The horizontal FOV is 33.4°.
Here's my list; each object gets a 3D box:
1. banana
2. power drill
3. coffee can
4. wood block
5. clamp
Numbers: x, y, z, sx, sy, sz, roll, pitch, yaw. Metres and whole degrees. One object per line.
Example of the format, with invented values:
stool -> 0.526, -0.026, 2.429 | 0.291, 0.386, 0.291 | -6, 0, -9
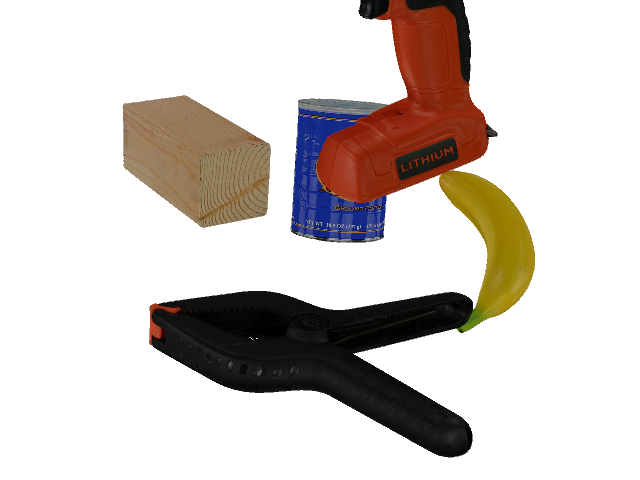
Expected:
banana -> 0.138, -0.003, 0.877 | 0.069, 0.037, 0.197 | -3, 38, 4
power drill -> 0.030, -0.118, 0.590 | 0.184, 0.188, 0.057 | -20, 36, -22
coffee can -> 0.023, -0.076, 1.139 | 0.103, 0.140, 0.103 | 4, 12, -1
wood block -> -0.152, -0.099, 1.271 | 0.090, 0.090, 0.206 | -12, 29, -32
clamp -> -0.001, 0.062, 0.666 | 0.210, 0.036, 0.164 | 10, 25, 11
